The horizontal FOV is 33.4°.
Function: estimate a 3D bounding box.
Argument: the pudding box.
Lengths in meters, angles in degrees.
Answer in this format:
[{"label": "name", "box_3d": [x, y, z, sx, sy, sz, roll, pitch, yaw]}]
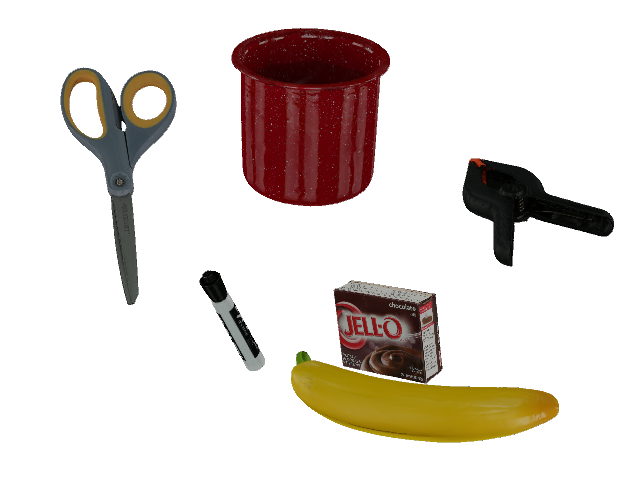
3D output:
[{"label": "pudding box", "box_3d": [0.071, 0.094, 1.124, 0.114, 0.090, 0.039, 6, 22, 37]}]

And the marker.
[{"label": "marker", "box_3d": [-0.077, 0.071, 0.939, 0.020, 0.121, 0.020, -13, 41, 12]}]

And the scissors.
[{"label": "scissors", "box_3d": [-0.133, -0.053, 0.796, 0.096, 0.202, 0.016, -21, -24, -14]}]

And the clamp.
[{"label": "clamp", "box_3d": [0.200, -0.035, 1.033, 0.120, 0.039, 0.171, -7, 34, -12]}]

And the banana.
[{"label": "banana", "box_3d": [0.056, 0.105, 0.717, 0.198, 0.037, 0.069, 9, 34, 26]}]

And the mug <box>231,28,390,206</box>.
[{"label": "mug", "box_3d": [-0.001, -0.079, 0.653, 0.093, 0.081, 0.117, 18, 35, 24]}]
